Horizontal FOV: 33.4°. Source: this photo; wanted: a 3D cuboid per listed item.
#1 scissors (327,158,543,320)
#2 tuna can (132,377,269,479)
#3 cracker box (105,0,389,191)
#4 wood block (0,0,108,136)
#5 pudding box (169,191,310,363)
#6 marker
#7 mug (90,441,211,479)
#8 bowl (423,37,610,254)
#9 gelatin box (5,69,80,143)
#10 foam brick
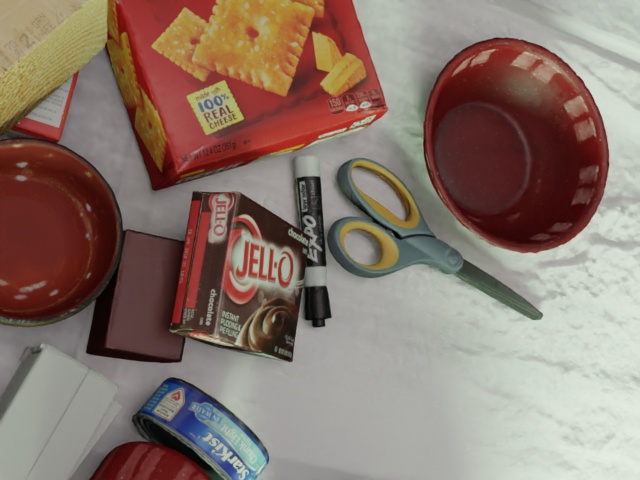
[{"bbox_3d":[0.081,0.024,0.781,0.201,0.016,0.096,44,56,-13],"label":"scissors"},{"bbox_3d":[-0.074,0.125,0.665,0.086,0.086,0.033,45,66,-12],"label":"tuna can"},{"bbox_3d":[-0.064,-0.159,0.719,0.164,0.072,0.214,-18,89,-25],"label":"cracker box"},{"bbox_3d":[-0.226,-0.172,0.613,0.206,0.091,0.090,45,74,1],"label":"wood block"},{"bbox_3d":[-0.048,0.026,0.684,0.039,0.113,0.090,4,78,22],"label":"pudding box"},{"bbox_3d":[-0.005,0.001,0.750,0.020,0.020,0.121,-1,83,-24],"label":"marker"},{"bbox_3d":[-0.118,0.175,0.630,0.093,0.117,0.081,64,33,-26],"label":"mug"},{"bbox_3d":[0.136,-0.067,0.803,0.161,0.055,0.162,4,81,-24],"label":"bowl"},{"bbox_3d":[-0.192,-0.111,0.679,0.073,0.030,0.089,17,76,-20],"label":"gelatin box"},{"bbox_3d":[-0.112,0.038,0.679,0.051,0.053,0.078,14,78,-22],"label":"foam brick"}]
